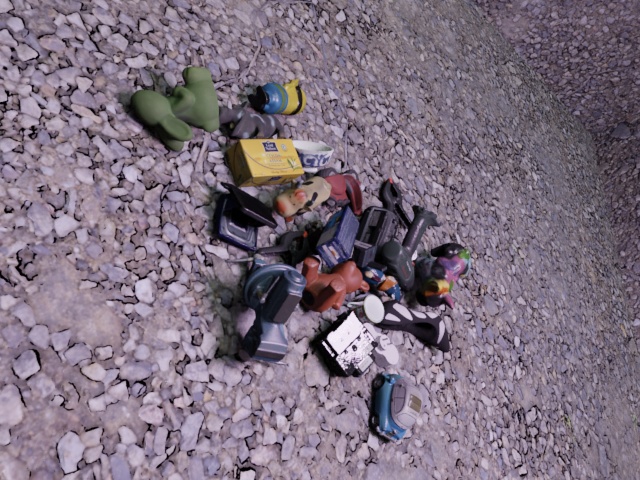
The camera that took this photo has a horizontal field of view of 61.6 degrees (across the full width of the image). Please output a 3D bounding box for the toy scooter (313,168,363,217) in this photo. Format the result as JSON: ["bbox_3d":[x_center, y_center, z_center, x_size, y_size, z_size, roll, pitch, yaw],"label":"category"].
[{"bbox_3d":[0.061,-0.123,1.436,0.184,0.075,0.135,-8,76,-51],"label":"toy scooter"}]

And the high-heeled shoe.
[{"bbox_3d":[0.253,0.245,1.425,0.248,0.086,0.145,47,46,-8],"label":"high-heeled shoe"}]

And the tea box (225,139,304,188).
[{"bbox_3d":[-0.130,-0.184,1.281,0.169,0.068,0.098,-14,81,-47],"label":"tea box"}]

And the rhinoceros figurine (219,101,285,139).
[{"bbox_3d":[-0.169,-0.280,1.289,0.190,0.073,0.112,-1,71,-45],"label":"rhinoceros figurine"}]

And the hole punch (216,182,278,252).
[{"bbox_3d":[-0.168,-0.048,1.169,0.142,0.092,0.116,26,22,-36],"label":"hole punch"}]

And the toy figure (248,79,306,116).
[{"bbox_3d":[-0.107,-0.362,1.391,0.180,0.082,0.089,-30,111,-56],"label":"toy figure"}]

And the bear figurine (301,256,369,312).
[{"bbox_3d":[0.042,0.090,1.263,0.196,0.131,0.120,-24,59,-42],"label":"bear figurine"}]

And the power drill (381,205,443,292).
[{"bbox_3d":[0.246,0.022,1.443,0.207,0.086,0.231,-55,146,-5],"label":"power drill"}]

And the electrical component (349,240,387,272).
[{"bbox_3d":[0.110,0.037,1.330,0.075,0.119,0.047,-18,123,-56],"label":"electrical component"}]

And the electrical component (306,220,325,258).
[{"bbox_3d":[-0.003,-0.002,1.302,0.045,0.078,0.102,-9,76,-43],"label":"electrical component"}]

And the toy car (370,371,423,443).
[{"bbox_3d":[0.187,0.385,1.267,0.109,0.103,0.162,39,45,-23],"label":"toy car"}]

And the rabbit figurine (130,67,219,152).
[{"bbox_3d":[-0.310,-0.270,1.140,0.170,0.121,0.159,-12,85,-29],"label":"rabbit figurine"}]

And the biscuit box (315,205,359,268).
[{"bbox_3d":[0.045,-0.011,1.251,0.062,0.059,0.203,55,22,-13],"label":"biscuit box"}]

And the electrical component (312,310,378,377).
[{"bbox_3d":[0.064,0.246,1.228,0.115,0.058,0.134,-39,98,-26],"label":"electrical component"}]

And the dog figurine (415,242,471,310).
[{"bbox_3d":[0.351,0.106,1.504,0.108,0.191,0.219,57,11,-16],"label":"dog figurine"}]

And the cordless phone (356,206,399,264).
[{"bbox_3d":[0.182,0.002,1.467,0.184,0.089,0.146,31,74,-42],"label":"cordless phone"}]

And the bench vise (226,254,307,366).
[{"bbox_3d":[-0.110,0.122,1.083,0.129,0.223,0.241,6,31,-26],"label":"bench vise"}]

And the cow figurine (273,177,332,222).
[{"bbox_3d":[-0.041,-0.100,1.281,0.195,0.127,0.085,-30,89,-51],"label":"cow figurine"}]

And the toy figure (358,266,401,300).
[{"bbox_3d":[0.149,0.101,1.387,0.154,0.057,0.064,33,34,-2],"label":"toy figure"}]
